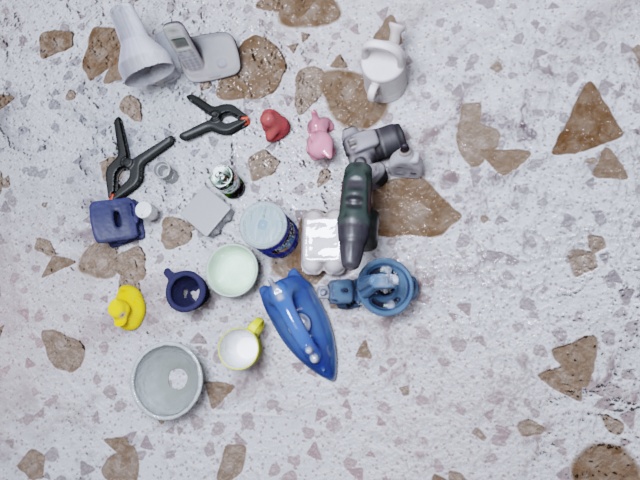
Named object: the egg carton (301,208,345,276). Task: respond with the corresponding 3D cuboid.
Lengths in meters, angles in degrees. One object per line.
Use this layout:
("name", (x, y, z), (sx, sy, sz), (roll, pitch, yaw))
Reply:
("egg carton", (0.012, 0.005, 1.275), (0.107, 0.069, 0.150), (-1, 80, 8))

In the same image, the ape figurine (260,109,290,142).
("ape figurine", (-0.113, -0.272, 1.332), (0.076, 0.092, 0.078), (10, 81, 10))

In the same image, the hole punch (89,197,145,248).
("hole punch", (-0.476, -0.046, 1.346), (0.101, 0.091, 0.108), (-16, 78, 5))

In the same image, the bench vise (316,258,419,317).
("bench vise", (0.099, 0.108, 1.166), (0.207, 0.220, 0.121), (-23, 77, 4))

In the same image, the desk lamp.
("desk lamp", (-0.409, -0.441, 1.344), (0.118, 0.214, 0.203), (-23, 77, 4))

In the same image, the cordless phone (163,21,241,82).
("cordless phone", (-0.275, -0.454, 1.341), (0.147, 0.185, 0.094), (-12, 78, 6))

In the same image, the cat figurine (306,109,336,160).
("cat figurine", (-0.002, -0.232, 1.295), (0.067, 0.118, 0.128), (-10, 78, 7))

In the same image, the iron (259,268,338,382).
("iron", (-0.040, 0.186, 1.213), (0.118, 0.141, 0.258), (-31, 77, 2))

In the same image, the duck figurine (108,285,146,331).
("duck figurine", (-0.450, 0.153, 1.308), (0.077, 0.086, 0.104), (-6, 79, 8))

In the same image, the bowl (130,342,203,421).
("bowl", (-0.327, 0.309, 1.268), (0.167, 0.075, 0.167), (-1, 80, 8))

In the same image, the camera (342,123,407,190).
("camera", (0.126, -0.199, 1.279), (0.136, 0.101, 0.143), (-19, 78, 5))

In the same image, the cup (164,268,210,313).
("cup", (-0.297, 0.111, 1.289), (0.117, 0.095, 0.092), (42, 88, 13))

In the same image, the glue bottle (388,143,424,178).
("glue bottle", (0.184, -0.174, 1.229), (0.078, 0.173, 0.037), (9, 81, 10))

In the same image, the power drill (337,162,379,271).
("power drill", (0.080, -0.037, 1.201), (0.075, 0.208, 0.230), (1, 80, 9))

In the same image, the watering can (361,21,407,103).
("watering can", (0.141, -0.395, 1.264), (0.100, 0.194, 0.173), (-2, 79, 8))
